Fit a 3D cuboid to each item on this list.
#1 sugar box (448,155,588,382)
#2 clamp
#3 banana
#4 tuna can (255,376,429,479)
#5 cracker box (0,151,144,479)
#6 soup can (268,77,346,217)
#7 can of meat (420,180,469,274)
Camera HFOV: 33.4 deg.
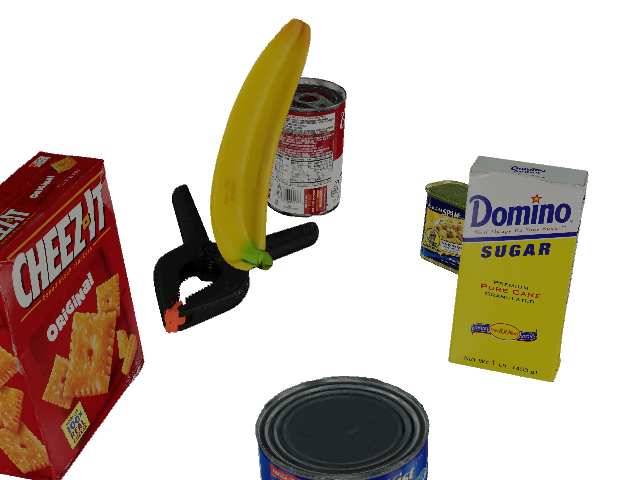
[{"bbox_3d":[0.162,0.024,0.884,0.093,0.176,0.048,9,25,15],"label":"sugar box"},{"bbox_3d":[-0.115,0.016,1.073,0.165,0.036,0.209,20,39,16],"label":"clamp"},{"bbox_3d":[-0.040,-0.056,0.702,0.070,0.197,0.037,-20,-38,37],"label":"banana"},{"bbox_3d":[0.011,0.105,0.532,0.086,0.034,0.086,-2,25,1],"label":"tuna can"},{"bbox_3d":[-0.219,0.060,0.862,0.072,0.214,0.164,6,33,18],"label":"cracker box"},{"bbox_3d":[-0.014,-0.079,0.909,0.068,0.102,0.068,2,30,-1],"label":"soup can"},{"bbox_3d":[0.161,-0.011,1.185,0.057,0.084,0.102,-14,28,-40],"label":"can of meat"}]
